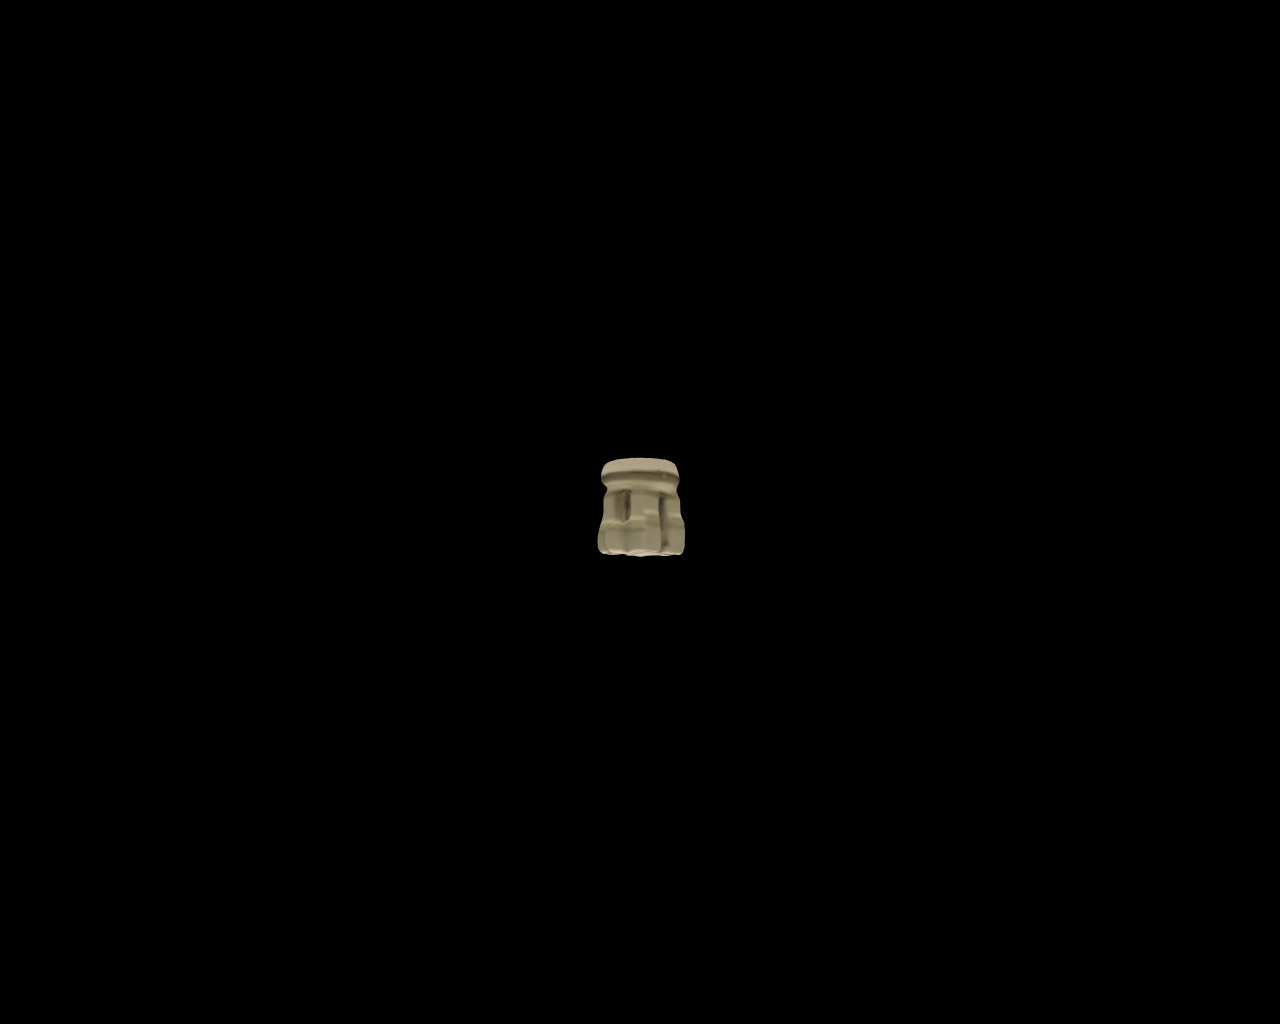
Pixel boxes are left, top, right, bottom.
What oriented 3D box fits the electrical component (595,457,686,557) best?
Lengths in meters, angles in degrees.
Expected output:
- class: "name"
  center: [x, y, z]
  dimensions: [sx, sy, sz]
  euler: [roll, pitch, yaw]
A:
- class: "electrical component"
  center: [0.001, -0.003, 0.650]
  dimensions: [0.048, 0.055, 0.066]
  euler: [-5, -8, 35]
